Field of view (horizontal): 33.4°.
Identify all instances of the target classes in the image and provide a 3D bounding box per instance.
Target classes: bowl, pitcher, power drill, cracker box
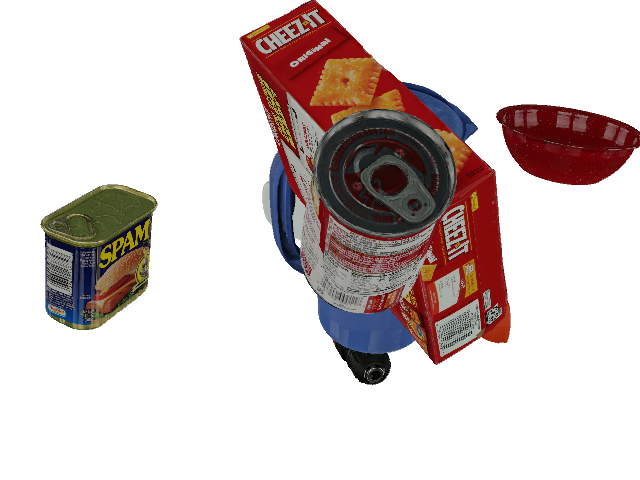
[{"bbox_3d":[0.270,-0.102,1.177,0.162,0.055,0.162,6,23,-3],"label":"bowl"},{"bbox_3d":[0.045,-0.013,0.980,0.149,0.243,0.144,17,41,17],"label":"pitcher"},{"bbox_3d":[0.102,0.085,1.135,0.187,0.057,0.184,-6,28,-10],"label":"power drill"},{"bbox_3d":[0.039,-0.043,0.739,0.072,0.214,0.164,-30,-38,-10],"label":"cracker box"}]

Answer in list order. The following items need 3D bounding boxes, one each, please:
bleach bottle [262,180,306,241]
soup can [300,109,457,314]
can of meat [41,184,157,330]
[{"bbox_3d":[0.049,-0.084,1.337,0.103,0.068,0.250,26,44,34],"label":"bleach bottle"},{"bbox_3d":[0.026,-0.011,0.541,0.068,0.068,0.102,0,-26,-5],"label":"soup can"},{"bbox_3d":[-0.180,0.013,0.870,0.057,0.084,0.102,19,30,19],"label":"can of meat"}]
